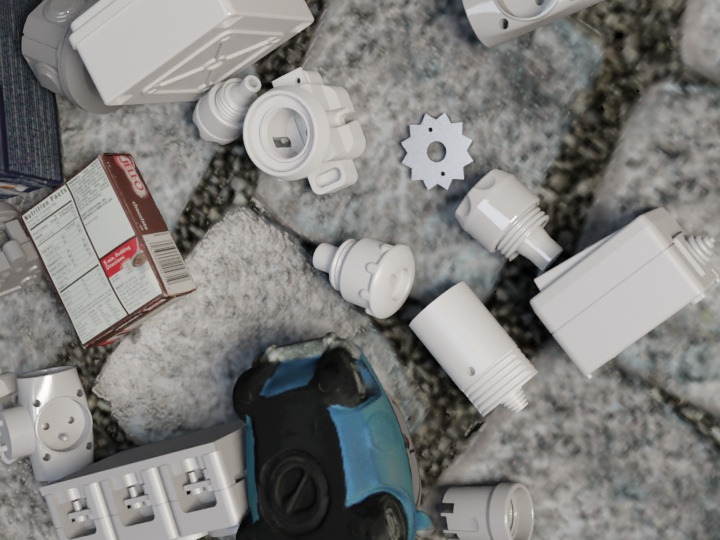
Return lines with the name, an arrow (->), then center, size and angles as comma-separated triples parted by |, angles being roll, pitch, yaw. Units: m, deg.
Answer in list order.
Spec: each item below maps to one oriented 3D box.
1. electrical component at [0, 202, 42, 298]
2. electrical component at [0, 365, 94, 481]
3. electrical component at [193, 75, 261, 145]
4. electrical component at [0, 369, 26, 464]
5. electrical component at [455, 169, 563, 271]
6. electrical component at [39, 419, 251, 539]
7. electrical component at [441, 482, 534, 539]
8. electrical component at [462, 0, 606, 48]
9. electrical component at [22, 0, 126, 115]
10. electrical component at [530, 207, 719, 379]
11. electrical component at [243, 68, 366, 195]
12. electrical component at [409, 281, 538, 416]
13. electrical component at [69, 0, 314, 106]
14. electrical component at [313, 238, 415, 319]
electrical component -> -0.264, -0.016, 0.793 | 0.055, 0.048, 0.066 | 57, 150, 15
electrical component -> -0.241, 0.116, 0.788 | 0.044, 0.079, 0.077 | -3, 98, 58
electrical component -> -0.082, -0.106, 0.692 | 0.061, 0.035, 0.035 | -32, 83, 53
electrical component -> -0.289, 0.113, 0.821 | 0.058, 0.057, 0.078 | -34, 82, 26
electrical component -> 0.090, -0.026, 0.626 | 0.062, 0.043, 0.043 | 43, 113, 12
electrical component -> -0.125, 0.149, 0.729 | 0.150, 0.089, 0.061 | -18, 89, 27
electrical component -> 0.078, 0.150, 0.661 | 0.046, 0.040, 0.040 | -7, 95, 33
electrical component -> 0.094, -0.176, 0.602 | 0.077, 0.044, 0.079 | -19, 89, 27
electrical component -> -0.180, -0.149, 0.719 | 0.051, 0.080, 0.080 | 24, 107, 26
electrical component -> 0.149, 0.004, 0.592 | 0.096, 0.062, 0.061 | -41, 79, 25
electrical component -> -0.036, -0.086, 0.670 | 0.058, 0.057, 0.078 | -21, 88, 27
electrical component -> 0.072, 0.051, 0.646 | 0.043, 0.043, 0.081 | -44, 79, 24
electrical component -> -0.102, -0.151, 0.664 | 0.109, 0.109, 0.056 | -28, 87, 26
electrical component -> 0.000, 0.000, 0.674 | 0.062, 0.048, 0.048 | 20, 106, 29
